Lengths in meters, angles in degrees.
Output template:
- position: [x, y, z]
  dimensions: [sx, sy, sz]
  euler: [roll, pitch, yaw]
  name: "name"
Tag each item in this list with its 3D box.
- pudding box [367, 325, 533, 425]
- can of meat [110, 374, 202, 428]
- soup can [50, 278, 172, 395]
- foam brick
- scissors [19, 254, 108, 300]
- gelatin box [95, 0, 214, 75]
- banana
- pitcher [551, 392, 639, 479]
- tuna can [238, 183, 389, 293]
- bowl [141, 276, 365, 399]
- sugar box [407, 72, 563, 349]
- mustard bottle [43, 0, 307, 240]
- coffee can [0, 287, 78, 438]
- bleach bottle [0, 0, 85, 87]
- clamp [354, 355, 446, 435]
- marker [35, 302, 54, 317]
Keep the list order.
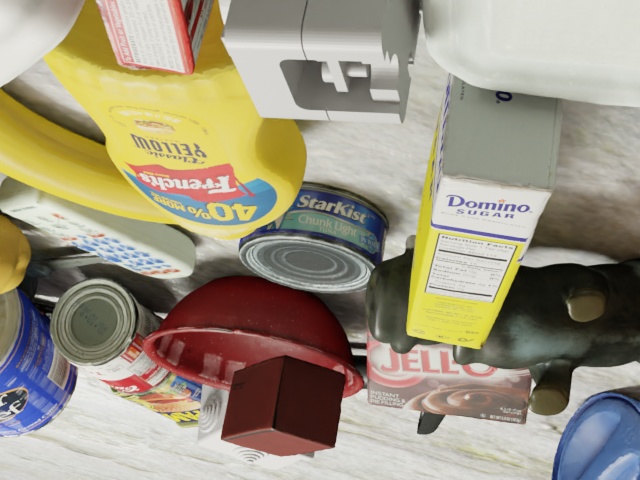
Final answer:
- position: [0.088, 0.077, 0.718]
  dimensions: [0.113, 0.039, 0.090]
  euler: [5, 133, 9]
  name: "pudding box"
- position: [-0.123, 0.123, 0.936]
  dimensions: [0.102, 0.057, 0.083]
  euler: [-14, 144, 44]
  name: "can of meat"
- position: [-0.153, 0.074, 0.807]
  dimensions: [0.068, 0.068, 0.102]
  euler: [5, 162, 12]
  name: "soup can"
- position: [-0.026, 0.116, 0.734]
  dimensions: [0.051, 0.053, 0.078]
  euler: [21, 156, -25]
  name: "foam brick"
- position: [-0.205, 0.027, 0.797]
  dimensions: [0.202, 0.016, 0.096]
  euler: [1, 157, 22]
  name: "scissors"
- position: [-0.051, -0.107, 0.342]
  dimensions: [0.030, 0.073, 0.089]
  euler: [10, 158, 5]
  name: "gelatin box"
- position: [-0.131, -0.046, 0.567]
  dimensions: [0.197, 0.037, 0.070]
  euler: [28, 152, -36]
  name: "banana"
- position: [0.316, 0.215, 0.873]
  dimensions: [0.242, 0.145, 0.149]
  euler: [15, -168, -19]
  name: "pitcher"
- position: [-0.004, 0.001, 0.625]
  dimensions: [0.086, 0.033, 0.086]
  euler: [9, 157, 4]
  name: "tuna can"
- position: [-0.044, 0.068, 0.772]
  dimensions: [0.162, 0.055, 0.162]
  euler: [9, 157, 4]
  name: "bowl"
- position: [0.067, -0.025, 0.457]
  dimensions: [0.048, 0.093, 0.176]
  euler: [8, 156, 6]
  name: "sugar box"
- position: [-0.056, -0.049, 0.500]
  dimensions: [0.096, 0.058, 0.191]
  euler: [9, 158, 11]
  name: "mustard bottle"
- position: [-0.248, 0.081, 0.788]
  dimensions: [0.103, 0.103, 0.140]
  euler: [7, 159, 8]
  name: "coffee can"
- position: [-0.202, -0.139, 0.350]
  dimensions: [0.250, 0.068, 0.103]
  euler: [30, 149, -34]
  name: "bleach bottle"
- position: [0.094, 0.113, 0.840]
  dimensions: [0.164, 0.036, 0.210]
  euler: [29, 149, -36]
  name: "clamp"
- position: [-0.213, 0.066, 0.889]
  dimensions: [0.121, 0.020, 0.020]
  euler: [14, 157, -9]
  name: "marker"
